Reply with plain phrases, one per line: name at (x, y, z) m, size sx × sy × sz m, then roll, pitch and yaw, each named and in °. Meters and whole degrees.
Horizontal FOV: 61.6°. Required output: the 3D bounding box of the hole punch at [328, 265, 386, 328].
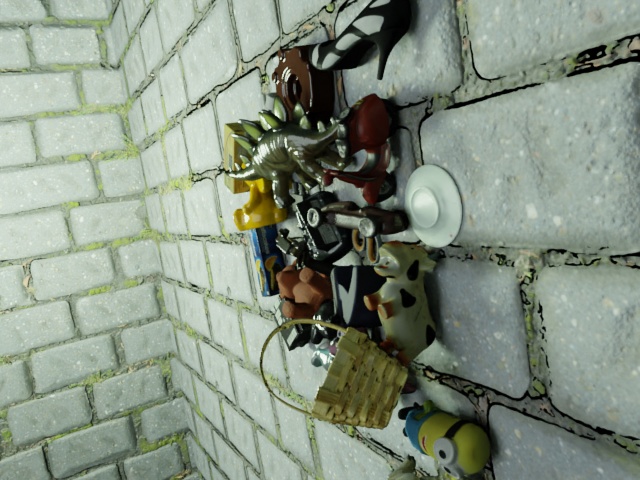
hole punch at (0.089, 0.095, 0.942) m, size 0.092 × 0.142 × 0.115 m, roll -21°, pitch 72°, yaw 56°

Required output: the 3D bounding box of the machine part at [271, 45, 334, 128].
machine part at (-0.036, -0.304, 1.083) m, size 0.180 × 0.056 × 0.179 m, roll 34°, pitch 131°, yaw 51°

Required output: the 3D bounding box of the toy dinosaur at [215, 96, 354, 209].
toy dinosaur at (-0.083, -0.173, 1.093) m, size 0.471 × 0.105 × 0.198 m, roll -23°, pitch 102°, yaw 51°

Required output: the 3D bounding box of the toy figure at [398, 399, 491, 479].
toy figure at (0.198, 0.316, 0.877) m, size 0.082 × 0.089 × 0.180 m, roll 49°, pitch 167°, yaw -14°

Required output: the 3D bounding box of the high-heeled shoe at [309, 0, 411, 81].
high-heeled shoe at (0.052, -0.349, 0.880) m, size 0.249 × 0.086 × 0.145 m, roll 35°, pitch 128°, yaw 46°

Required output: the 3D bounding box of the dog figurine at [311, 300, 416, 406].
dog figurine at (0.083, 0.228, 1.033) m, size 0.219 × 0.108 × 0.191 m, roll 27°, pitch 122°, yaw 50°

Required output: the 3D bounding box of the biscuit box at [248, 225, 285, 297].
biscuit box at (-0.136, 0.045, 1.403) m, size 0.059 × 0.063 × 0.202 m, roll -14°, pitch 89°, yaw 62°

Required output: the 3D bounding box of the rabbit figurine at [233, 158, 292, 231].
rabbit figurine at (-0.145, -0.117, 1.293) m, size 0.162 × 0.122 × 0.173 m, roll -16°, pitch 87°, yaw 57°

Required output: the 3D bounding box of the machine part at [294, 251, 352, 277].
machine part at (0.019, 0.062, 1.060) m, size 0.084 × 0.139 × 0.039 m, roll 144°, pitch 144°, yaw -63°

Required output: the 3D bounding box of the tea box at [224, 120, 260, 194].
tea box at (-0.188, -0.209, 1.359) m, size 0.068 × 0.098 × 0.169 m, roll 45°, pitch 137°, yaw 45°

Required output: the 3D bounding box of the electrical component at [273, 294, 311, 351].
electrical component at (-0.066, 0.192, 1.340) m, size 0.134 × 0.058 × 0.114 m, roll 64°, pitch 147°, yaw 25°

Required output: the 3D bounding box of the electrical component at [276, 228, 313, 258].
electrical component at (-0.062, 0.010, 1.244) m, size 0.102 × 0.078 × 0.045 m, roll 40°, pitch 109°, yaw 57°

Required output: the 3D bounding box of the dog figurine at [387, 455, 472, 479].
dog figurine at (0.200, 0.425, 0.831) m, size 0.191 × 0.172 × 0.121 m, roll 12°, pitch 123°, yaw 68°

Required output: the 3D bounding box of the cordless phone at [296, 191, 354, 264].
cordless phone at (-0.002, -0.003, 1.140) m, size 0.184 × 0.089 × 0.146 m, roll 109°, pitch 139°, yaw -62°

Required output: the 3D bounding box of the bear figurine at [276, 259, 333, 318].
bear figurine at (-0.050, 0.102, 1.208) m, size 0.196 × 0.131 × 0.120 m, roll 33°, pitch 94°, yaw 48°

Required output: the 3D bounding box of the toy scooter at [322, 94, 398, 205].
toy scooter at (0.061, -0.144, 0.883) m, size 0.075 × 0.135 × 0.183 m, roll 24°, pitch 120°, yaw 59°

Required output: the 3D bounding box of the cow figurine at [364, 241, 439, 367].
cow figurine at (0.141, 0.091, 0.871) m, size 0.086 × 0.127 × 0.194 m, roll 17°, pitch 130°, yaw 59°

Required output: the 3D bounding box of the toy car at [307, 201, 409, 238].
toy car at (0.062, -0.041, 0.944) m, size 0.202 × 0.089 × 0.053 m, roll 15°, pitch 113°, yaw 49°

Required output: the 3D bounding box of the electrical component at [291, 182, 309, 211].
electrical component at (-0.044, -0.085, 1.222) m, size 0.063 × 0.021 × 0.094 m, roll 16°, pitch 116°, yaw 59°
